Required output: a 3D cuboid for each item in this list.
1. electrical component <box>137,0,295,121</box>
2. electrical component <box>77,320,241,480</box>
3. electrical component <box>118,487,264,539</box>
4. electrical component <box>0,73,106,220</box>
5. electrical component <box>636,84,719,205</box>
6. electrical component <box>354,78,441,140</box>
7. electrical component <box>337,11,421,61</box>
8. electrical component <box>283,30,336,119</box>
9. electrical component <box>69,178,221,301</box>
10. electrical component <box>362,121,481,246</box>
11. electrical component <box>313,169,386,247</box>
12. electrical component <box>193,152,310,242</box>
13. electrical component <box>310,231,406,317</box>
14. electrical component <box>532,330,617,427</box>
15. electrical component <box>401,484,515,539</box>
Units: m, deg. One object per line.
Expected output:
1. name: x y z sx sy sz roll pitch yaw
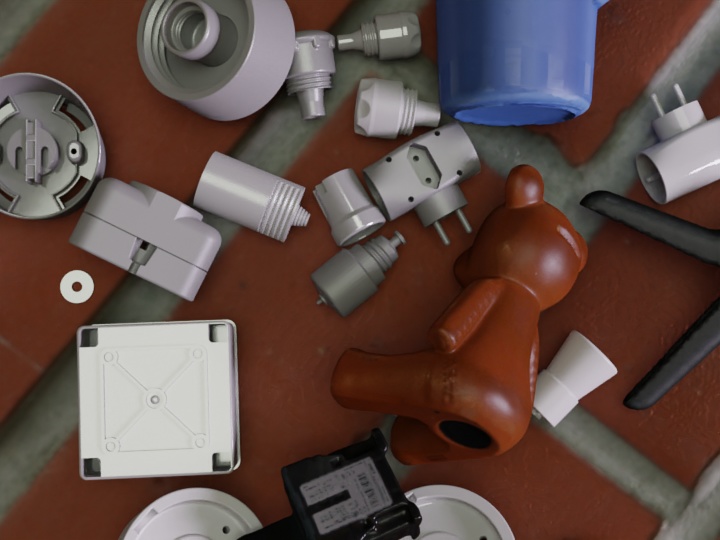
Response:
1. electrical component: -0.107 -0.164 0.760 0.108 0.060 0.108 -2 86 25
2. electrical component: -0.142 0.091 0.763 0.109 0.056 0.108 -2 86 -3
3. electrical component: -0.121 0.208 0.748 0.108 0.060 0.108 6 74 -22
4. electrical component: -0.231 -0.084 0.768 0.099 0.064 0.099 0 86 -3
5. electrical component: 0.244 -0.100 0.803 0.077 0.043 0.079 -24 86 -4
6. electrical component: 0.028 -0.117 0.794 0.062 0.043 0.043 7 85 -3
7. electrical component: 0.014 -0.173 0.802 0.061 0.035 0.035 -8 86 -2
8. electrical component: -0.039 -0.143 0.793 0.048 0.048 0.062 -9 93 -4
9. electrical component: -0.150 -0.025 0.766 0.095 0.054 0.059 27 85 -13
10. electrical component: 0.054 -0.057 0.790 0.077 0.043 0.079 -29 87 -5
11. electrical component: -0.009 -0.046 0.789 0.040 0.040 0.046 -28 82 -5
12. electrical component: -0.075 -0.051 0.783 0.081 0.043 0.043 22 85 -1
13. electrical component: 0.000 0.000 0.785 0.078 0.040 0.040 -39 88 -5
14. electrical component: 0.150 0.082 0.786 0.044 0.044 0.065 45 90 1
15. electrical component: 0.058 0.211 0.757 0.108 0.060 0.108 -3 66 7
